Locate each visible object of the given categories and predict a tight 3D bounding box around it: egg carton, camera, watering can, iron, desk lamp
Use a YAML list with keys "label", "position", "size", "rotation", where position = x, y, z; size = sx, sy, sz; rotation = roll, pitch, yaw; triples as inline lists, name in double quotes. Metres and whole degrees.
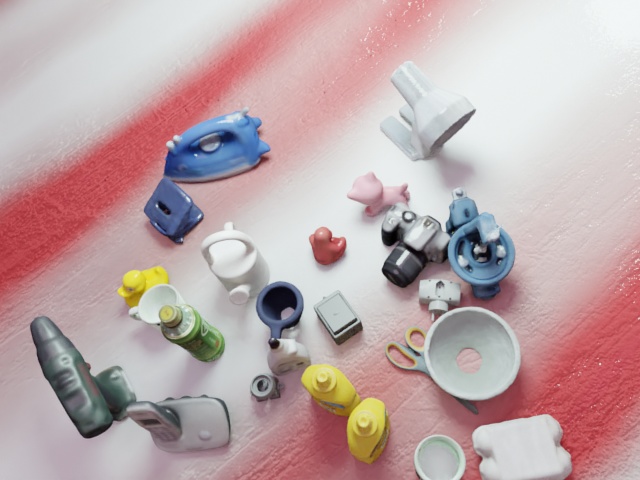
- label: "egg carton"
  position: [0.336, 0.356, 0.958]
  size: [0.150, 0.069, 0.107]
  rotation: [-12, 64, 3]
- label: "camera"
  position: [0.169, 0.013, 1.124]
  size: [0.143, 0.101, 0.137]
  rotation: [35, 75, 21]
- label: "watering can"
  position: [-0.163, 0.041, 1.110]
  size: [0.101, 0.194, 0.172]
  rotation: [-35, 65, -8]
- label: "iron"
  position: [-0.249, -0.213, 1.270]
  size: [0.258, 0.142, 0.118]
  rotation: [-20, 64, -1]
- label: "desk lamp"
  position: [0.212, -0.255, 1.178]
  size: [0.118, 0.214, 0.203]
  rotation: [-38, 65, -9]

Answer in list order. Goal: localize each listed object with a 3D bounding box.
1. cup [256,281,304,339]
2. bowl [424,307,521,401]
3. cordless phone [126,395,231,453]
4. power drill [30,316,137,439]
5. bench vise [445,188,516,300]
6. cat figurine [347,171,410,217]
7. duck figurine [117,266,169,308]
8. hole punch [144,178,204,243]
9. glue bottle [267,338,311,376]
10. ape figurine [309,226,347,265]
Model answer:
- label: "cup"
  position: [-0.071, 0.149, 1.101]
  size: [0.091, 0.095, 0.118]
  rotation: [1, 66, 10]
- label: "bowl"
  position: [0.270, 0.211, 1.032]
  size: [0.167, 0.075, 0.167]
  rotation: [-3, 65, 7]
- label: "cordless phone"
  position: [-0.244, 0.314, 1.002]
  size: [0.147, 0.185, 0.094]
  rotation: [-10, 64, 5]
- label: "power drill"
  position: [-0.426, 0.257, 1.043]
  size: [0.076, 0.209, 0.229]
  rotation: [-35, 65, -8]
- label: "bench vise"
  position: [0.276, -0.011, 1.053]
  size: [0.121, 0.220, 0.207]
  rotation: [-30, 65, -6]
- label: "cat figurine"
  position: [0.121, -0.099, 1.174]
  size: [0.127, 0.118, 0.067]
  rotation: [-2, 65, 8]
- label: "duck figurine"
  position: [-0.368, 0.089, 1.180]
  size: [0.104, 0.086, 0.077]
  rotation: [-40, 66, -10]
- label: "hole punch"
  position: [-0.323, -0.063, 1.240]
  size: [0.108, 0.091, 0.101]
  rotation: [38, 76, 22]
- label: "glue bottle"
  position: [-0.066, 0.203, 1.032]
  size: [0.078, 0.173, 0.037]
  rotation: [-18, 64, 1]
- label: "ape figurine"
  position: [0.011, 0.004, 1.157]
  size: [0.077, 0.092, 0.076]
  rotation: [25, 72, 19]
